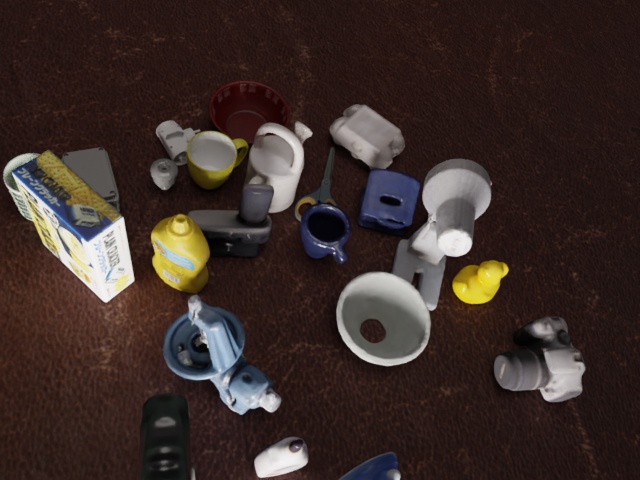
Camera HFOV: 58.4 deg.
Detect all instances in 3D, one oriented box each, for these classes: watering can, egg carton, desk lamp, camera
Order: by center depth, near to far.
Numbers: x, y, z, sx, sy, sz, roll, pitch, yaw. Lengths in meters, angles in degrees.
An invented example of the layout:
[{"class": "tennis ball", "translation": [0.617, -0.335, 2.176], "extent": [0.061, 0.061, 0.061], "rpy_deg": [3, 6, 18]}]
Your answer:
[{"class": "camera", "translation": [0.381, 0.208, 1.008], "extent": [0.137, 0.100, 0.143], "rpy_deg": [0, 62, -14]}, {"class": "desk lamp", "translation": [0.218, -0.012, 1.023], "extent": [0.118, 0.213, 0.203], "rpy_deg": [19, 59, -3]}, {"class": "watering can", "translation": [-0.078, -0.146, 1.035], "extent": [0.101, 0.194, 0.173], "rpy_deg": [15, 59, -5]}, {"class": "egg carton", "translation": [0.097, -0.212, 1.187], "extent": [0.150, 0.069, 0.107], "rpy_deg": [37, 60, 8]}]

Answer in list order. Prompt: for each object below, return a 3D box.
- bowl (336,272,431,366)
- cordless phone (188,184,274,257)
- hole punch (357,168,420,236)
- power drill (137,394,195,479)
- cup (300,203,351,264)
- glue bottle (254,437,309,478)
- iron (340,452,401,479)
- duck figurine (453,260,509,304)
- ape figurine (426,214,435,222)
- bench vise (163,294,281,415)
[{"class": "bowl", "translation": [0.101, 0.144, 0.990], "extent": [0.167, 0.074, 0.167], "rpy_deg": [6, 61, -11]}, {"class": "cordless phone", "translation": [-0.149, -0.050, 0.970], "extent": [0.148, 0.185, 0.094], "rpy_deg": [-2, 62, -14]}, {"class": "hole punch", "translation": [0.134, -0.073, 1.107], "extent": [0.109, 0.091, 0.101], "rpy_deg": [13, 60, -7]}, {"class": "power drill", "translation": [-0.197, 0.325, 0.738], "extent": [0.076, 0.208, 0.229], "rpy_deg": [-2, 62, -14]}, {"class": "cup", "translation": [0.009, 0.004, 1.032], "extent": [0.092, 0.095, 0.117], "rpy_deg": [-21, 69, -23]}, {"class": "glue bottle", "translation": [-0.046, 0.302, 0.809], "extent": [0.078, 0.173, 0.037], "rpy_deg": [-11, 65, -19]}, {"class": "iron", "translation": [0.054, 0.395, 0.801], "extent": [0.118, 0.141, 0.259], "rpy_deg": [37, 60, 8]}, {"class": "duck figurine", "translation": [0.306, 0.071, 1.073], "extent": [0.105, 0.086, 0.077], "rpy_deg": [-17, 67, -21]}, {"class": "ape figurine", "translation": [0.254, -0.049, 1.123], "extent": [0.076, 0.092, 0.078], "rpy_deg": [29, 59, 3]}, {"class": "bench vise", "translation": [-0.135, 0.158, 0.839], "extent": [0.207, 0.219, 0.121], "rpy_deg": [23, 59, 0]}]
